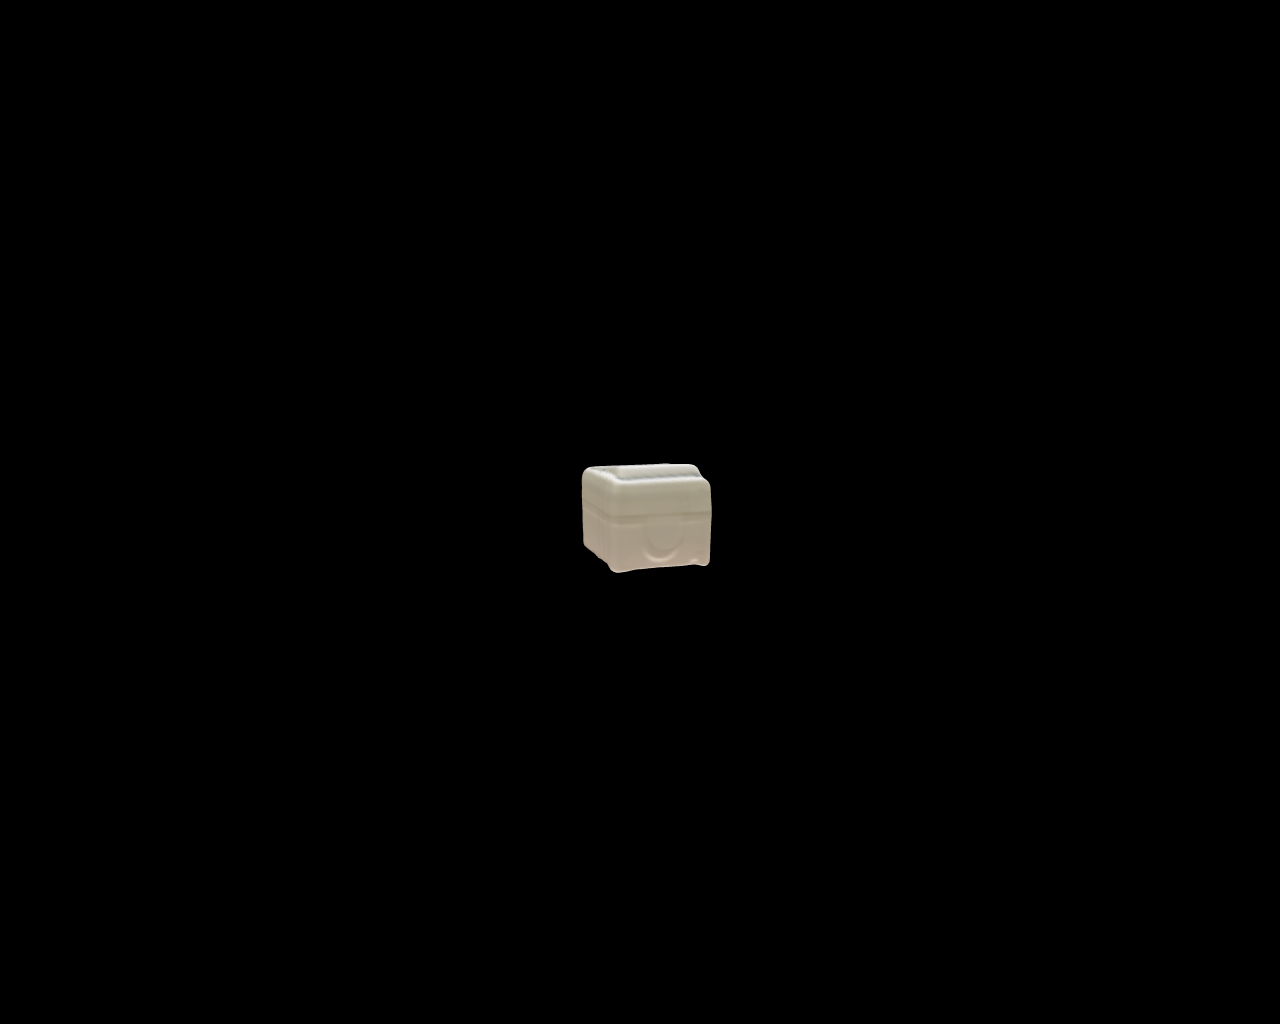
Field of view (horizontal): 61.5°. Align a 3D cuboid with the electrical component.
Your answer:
[{"bbox_3d":[0.001,-0.003,0.650,0.062,0.061,0.096,-3,10,-15],"label":"electrical component"}]
